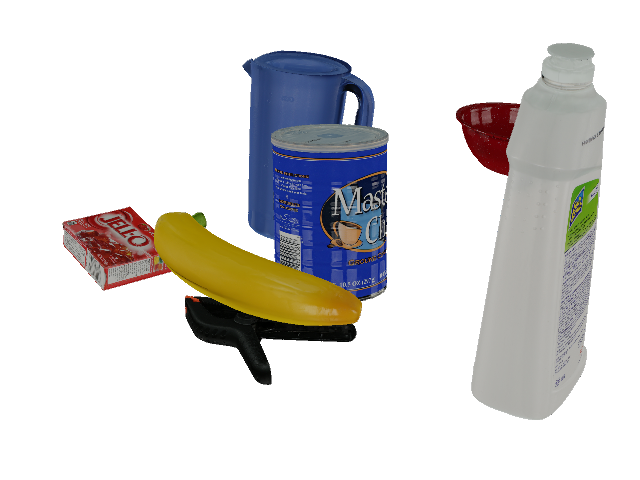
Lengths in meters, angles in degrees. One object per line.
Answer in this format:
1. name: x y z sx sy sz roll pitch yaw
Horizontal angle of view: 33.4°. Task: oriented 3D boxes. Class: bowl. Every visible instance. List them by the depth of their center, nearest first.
1. bowl: 0.232 -0.111 1.225 0.162 0.055 0.162 5 23 -2

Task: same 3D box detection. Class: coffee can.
1. coffee can: 0.009 -0.026 0.946 0.103 0.140 0.103 -1 16 0

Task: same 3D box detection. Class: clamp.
1. clamp: -0.086 0.107 1.240 0.210 0.036 0.164 14 22 29

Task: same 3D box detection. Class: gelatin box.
1. gelatin box: -0.192 0.005 1.008 0.073 0.030 0.089 -15 39 -34

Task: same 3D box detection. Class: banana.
1. banana: -0.057 0.014 0.703 0.069 0.037 0.198 -19 31 -32

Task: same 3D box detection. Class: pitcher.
1. pitcher: -0.026 -0.124 1.429 0.144 0.243 0.149 -4 24 -22

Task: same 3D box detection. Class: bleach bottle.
1. bleach bottle: 0.151 -0.008 0.706 0.068 0.251 0.102 16 33 24
